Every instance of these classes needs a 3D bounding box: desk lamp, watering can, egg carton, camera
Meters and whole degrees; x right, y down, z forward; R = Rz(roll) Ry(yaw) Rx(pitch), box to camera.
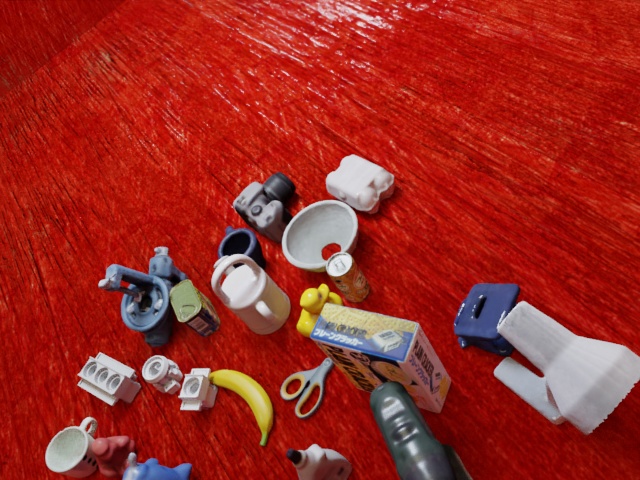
[{"bbox_3d":[0.329,0.179,0.788,0.118,0.214,0.202,-45,48,-9],"label":"desk lamp"},{"bbox_3d":[-0.147,0.095,1.110,0.172,0.195,0.101,14,64,34],"label":"watering can"},{"bbox_3d":[0.085,-0.120,1.237,0.149,0.070,0.107,31,74,40],"label":"egg carton"},{"bbox_3d":[-0.113,-0.088,1.293,0.142,0.101,0.137,31,74,40],"label":"camera"}]

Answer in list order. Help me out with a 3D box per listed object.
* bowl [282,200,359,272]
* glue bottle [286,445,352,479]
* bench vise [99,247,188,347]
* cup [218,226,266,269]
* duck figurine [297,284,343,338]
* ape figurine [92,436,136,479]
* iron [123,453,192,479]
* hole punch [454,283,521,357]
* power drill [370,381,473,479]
[{"bbox_3d":[0.011,0.004,1.178,0.167,0.075,0.167,-14,51,18],"label":"bowl"},{"bbox_3d":[-0.009,0.345,0.866,0.037,0.174,0.078,26,71,38],"label":"glue bottle"},{"bbox_3d":[-0.381,0.096,1.213,0.121,0.220,0.207,-24,49,10],"label":"bench vise"},{"bbox_3d":[-0.164,0.028,1.237,0.091,0.095,0.117,-35,48,0],"label":"cup"},{"bbox_3d":[-0.010,0.130,1.087,0.105,0.086,0.077,-48,49,-12],"label":"duck figurine"},{"bbox_3d":[-0.393,0.401,1.078,0.075,0.092,0.078,30,73,40],"label":"ape figurine"},{"bbox_3d":[-0.307,0.485,0.937,0.118,0.142,0.258,-4,55,25],"label":"iron"},{"bbox_3d":[0.274,0.124,0.941,0.100,0.091,0.109,14,63,34],"label":"hole punch"},{"bbox_3d":[0.151,0.311,0.785,0.075,0.209,0.229,-33,48,1],"label":"power drill"}]
